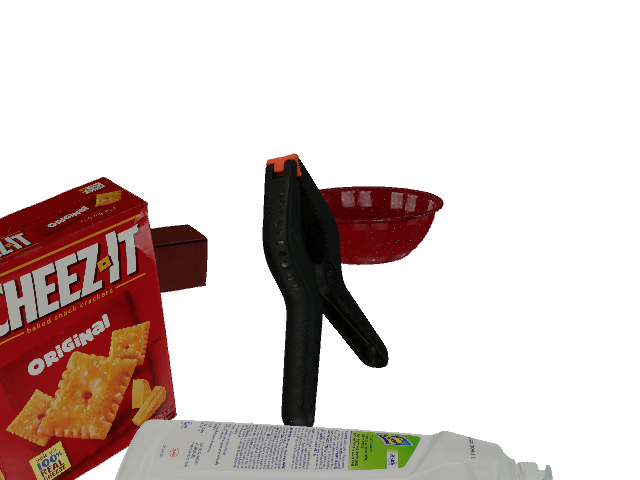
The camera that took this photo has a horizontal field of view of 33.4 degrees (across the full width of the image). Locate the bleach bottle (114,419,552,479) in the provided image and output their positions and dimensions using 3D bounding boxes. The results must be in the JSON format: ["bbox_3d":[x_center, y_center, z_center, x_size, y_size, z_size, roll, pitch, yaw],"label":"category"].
[{"bbox_3d":[0.011,0.150,0.635,0.251,0.068,0.102,0,17,4],"label":"bleach bottle"}]

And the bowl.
[{"bbox_3d":[0.043,-0.013,1.076,0.162,0.055,0.162,-2,14,0],"label":"bowl"}]

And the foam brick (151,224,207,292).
[{"bbox_3d":[-0.158,0.019,1.071,0.078,0.051,0.053,-8,21,-25],"label":"foam brick"}]

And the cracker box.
[{"bbox_3d":[-0.202,0.081,0.829,0.163,0.214,0.072,-28,39,-36],"label":"cracker box"}]

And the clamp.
[{"bbox_3d":[-0.001,0.034,0.862,0.036,0.210,0.164,-10,1,28],"label":"clamp"}]
